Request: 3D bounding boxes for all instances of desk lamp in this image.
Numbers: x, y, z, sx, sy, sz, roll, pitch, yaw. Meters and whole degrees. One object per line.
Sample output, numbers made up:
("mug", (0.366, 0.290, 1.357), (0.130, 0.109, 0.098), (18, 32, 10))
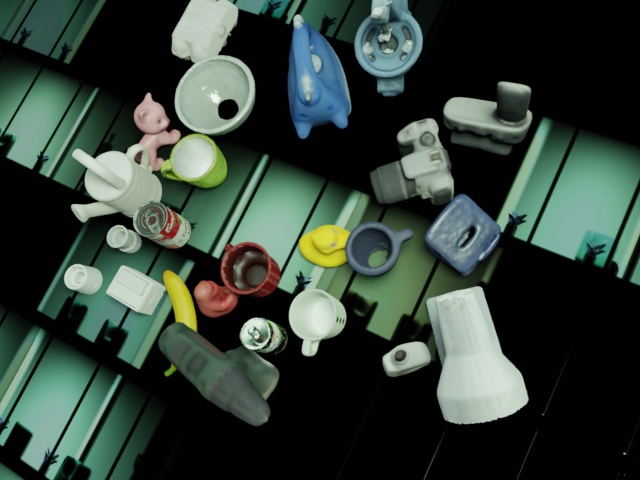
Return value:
("desk lamp", (0.217, 0.161, 0.846), (0.118, 0.214, 0.203), (-16, 72, 9))

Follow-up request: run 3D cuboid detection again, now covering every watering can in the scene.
("watering can", (-0.391, -0.108, 1.075), (0.100, 0.194, 0.173), (13, 79, 17))

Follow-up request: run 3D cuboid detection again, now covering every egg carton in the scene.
("egg carton", (-0.238, -0.436, 1.191), (0.107, 0.069, 0.150), (23, 82, 18))

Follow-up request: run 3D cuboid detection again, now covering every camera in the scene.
("camera", (0.154, -0.127, 0.998), (0.136, 0.101, 0.143), (-16, 72, 9))

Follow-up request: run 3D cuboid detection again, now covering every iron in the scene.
("iron", (-0.022, -0.331, 1.073), (0.118, 0.142, 0.258), (-13, 73, 10))

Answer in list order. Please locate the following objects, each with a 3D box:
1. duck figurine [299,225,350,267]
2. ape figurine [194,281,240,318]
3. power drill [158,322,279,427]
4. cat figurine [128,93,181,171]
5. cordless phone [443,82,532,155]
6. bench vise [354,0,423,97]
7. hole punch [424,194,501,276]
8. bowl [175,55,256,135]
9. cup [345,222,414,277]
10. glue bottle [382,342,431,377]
("duck figurine", (0.009, 0.004, 1.006), (0.104, 0.086, 0.077), (0, 75, 14))
("ape figurine", (-0.194, 0.100, 1.026), (0.076, 0.092, 0.077), (-45, 70, -1))
("power drill", (-0.143, 0.217, 0.921), (0.229, 0.209, 0.076), (31, 84, 19))
("cat figurine", (-0.338, -0.218, 1.132), (0.067, 0.118, 0.128), (24, 82, 19))
("cordless phone", (0.278, -0.224, 0.949), (0.147, 0.185, 0.094), (12, 79, 17))
("bench vise", (0.110, -0.389, 1.015), (0.121, 0.220, 0.207), (-15, 72, 10))
("hole punch", (0.239, -0.008, 0.951), (0.101, 0.091, 0.109), (39, 87, 20))
("bowl", (-0.197, -0.274, 1.136), (0.167, 0.075, 0.167), (-3, 75, 13))
("cup", (0.107, 0.018, 0.974), (0.117, 0.095, 0.091), (-25, 71, 6))
("glue bottle", (0.129, 0.183, 0.883), (0.078, 0.173, 0.037), (-26, 71, 6))
